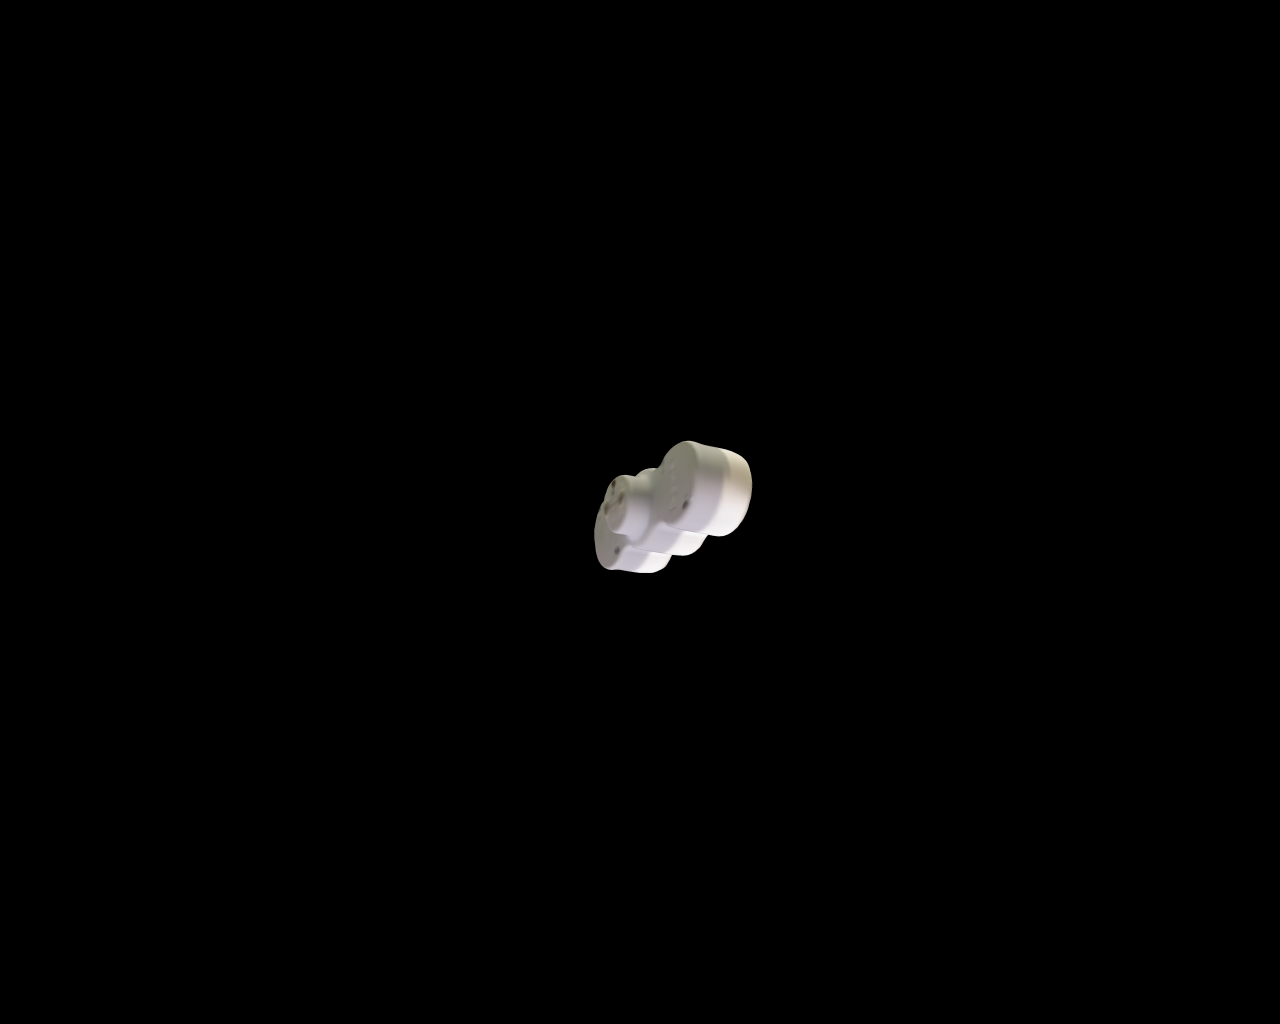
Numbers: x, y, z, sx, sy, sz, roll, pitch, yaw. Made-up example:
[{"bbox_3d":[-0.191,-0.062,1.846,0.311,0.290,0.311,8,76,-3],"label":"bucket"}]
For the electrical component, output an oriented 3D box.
[{"bbox_3d":[0.001,-0.003,0.650,0.074,0.052,0.138,10,-22,-26],"label":"electrical component"}]
